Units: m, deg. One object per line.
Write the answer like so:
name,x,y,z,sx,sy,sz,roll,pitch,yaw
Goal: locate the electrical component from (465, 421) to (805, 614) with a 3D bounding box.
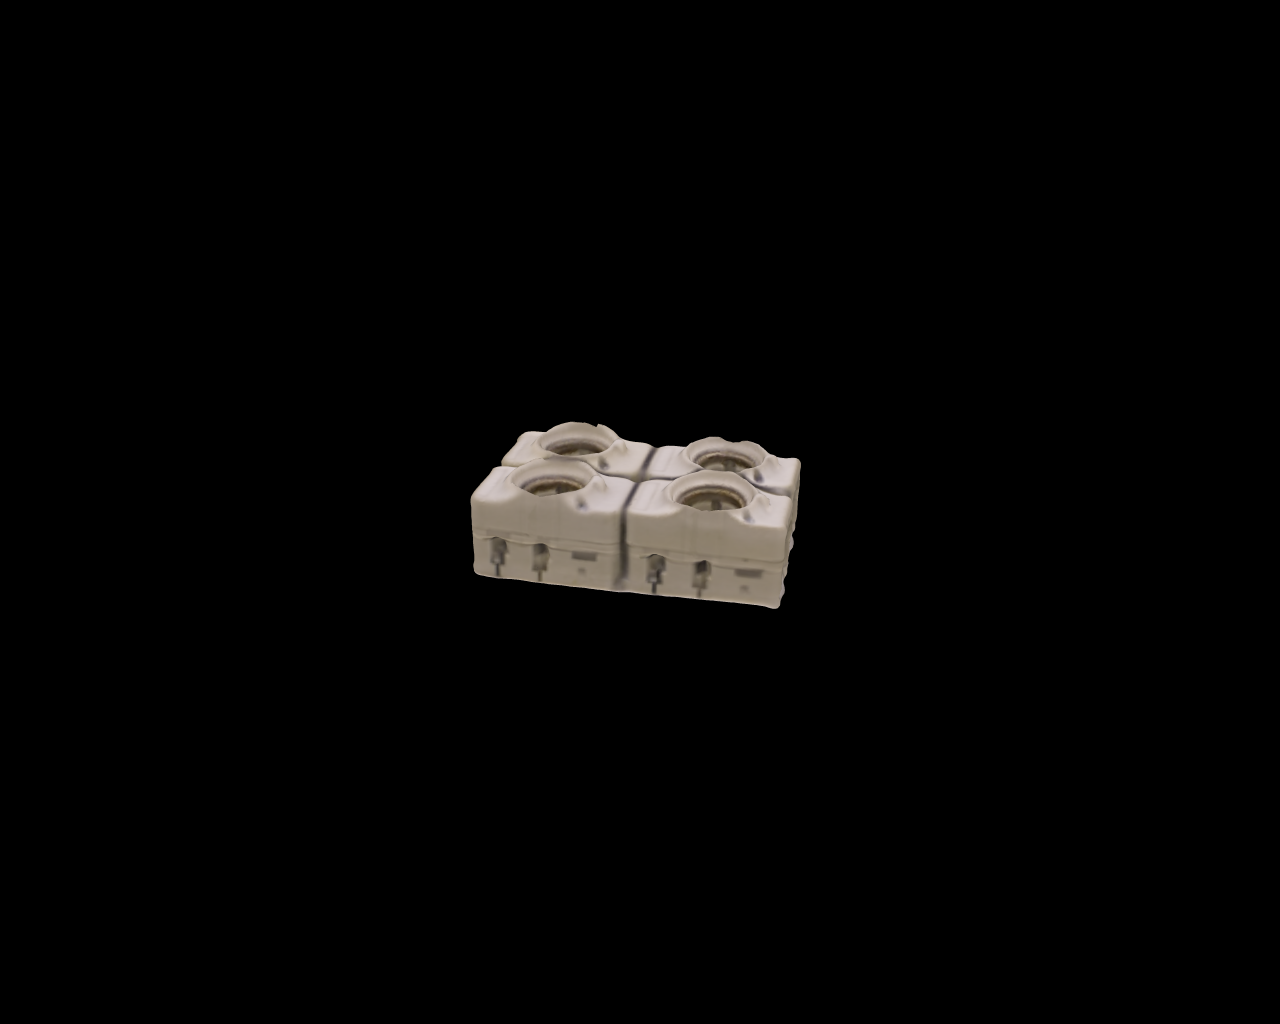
electrical component,0.001,-0.003,0.650,0.186,0.060,0.106,6,28,12
